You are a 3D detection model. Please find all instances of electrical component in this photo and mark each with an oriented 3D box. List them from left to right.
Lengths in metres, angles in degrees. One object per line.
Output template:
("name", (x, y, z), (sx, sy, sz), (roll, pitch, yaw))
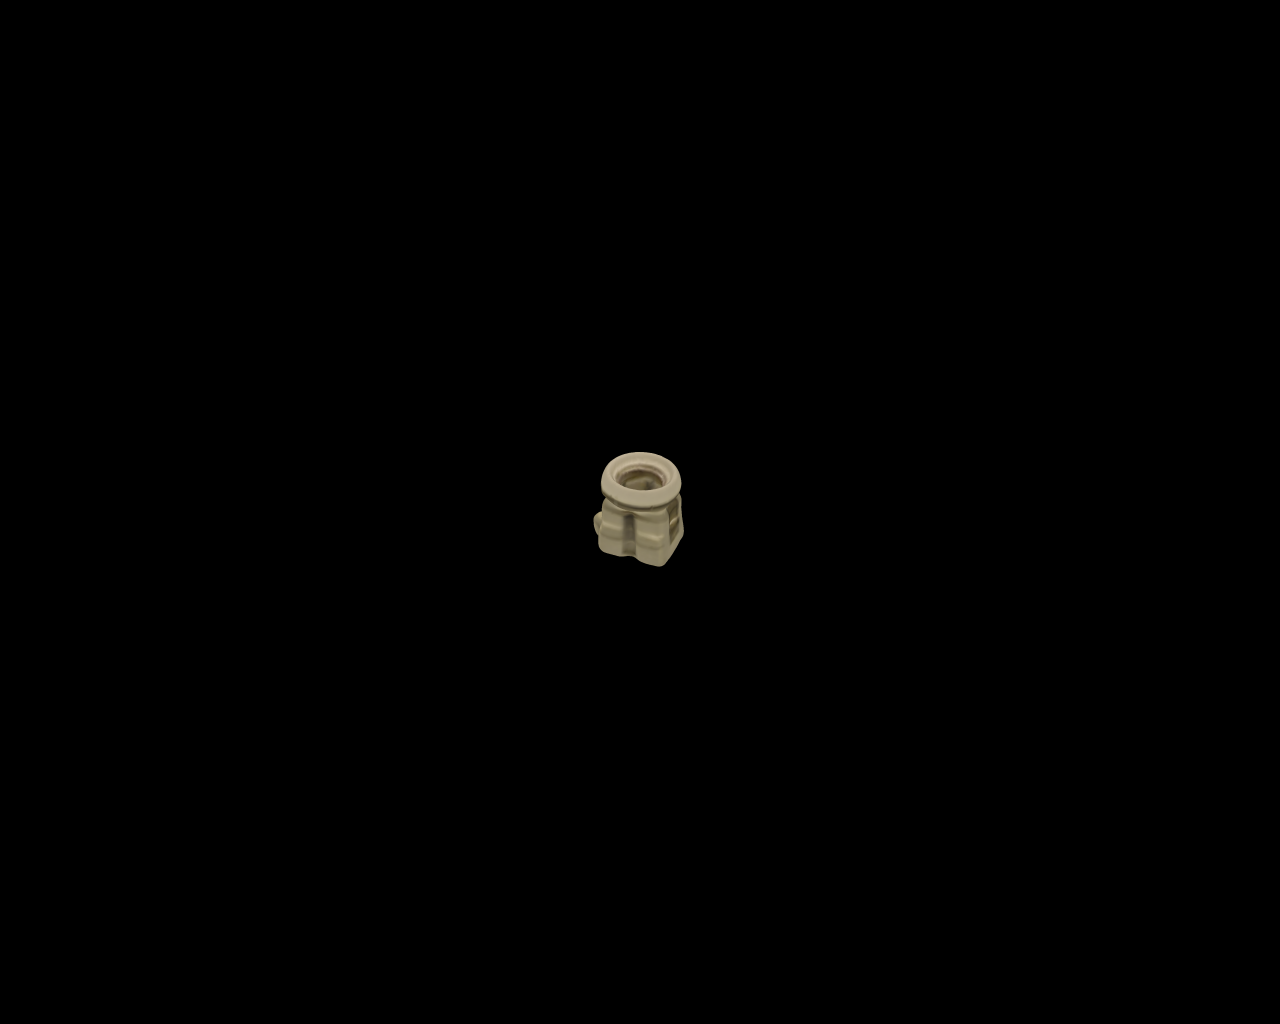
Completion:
("electrical component", (0.001, -0.003, 0.650), (0.066, 0.055, 0.048), (14, 40, 17))
